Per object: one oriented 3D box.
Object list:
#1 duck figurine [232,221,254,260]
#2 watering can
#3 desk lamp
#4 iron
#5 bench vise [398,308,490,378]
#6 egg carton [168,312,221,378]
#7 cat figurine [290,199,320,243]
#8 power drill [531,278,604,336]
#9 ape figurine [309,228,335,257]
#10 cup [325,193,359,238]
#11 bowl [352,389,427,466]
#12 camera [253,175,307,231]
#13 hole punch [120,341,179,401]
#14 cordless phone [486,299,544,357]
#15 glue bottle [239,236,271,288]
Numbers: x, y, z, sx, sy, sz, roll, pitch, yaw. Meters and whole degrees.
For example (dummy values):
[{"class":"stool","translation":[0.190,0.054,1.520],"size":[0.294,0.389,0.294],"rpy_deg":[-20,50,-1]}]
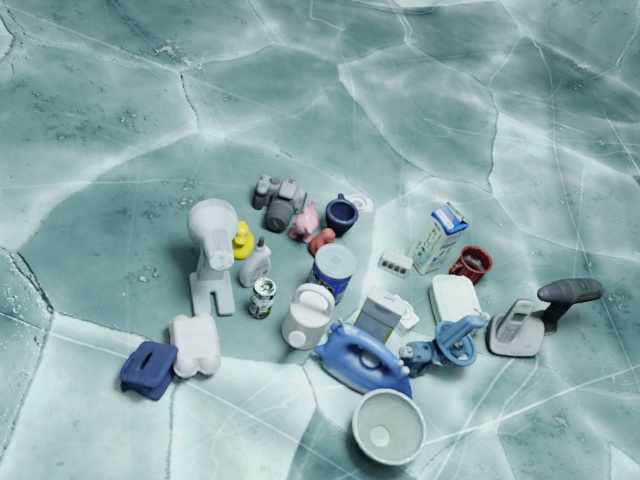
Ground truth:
[{"class":"duck figurine","translation":[-0.205,-0.013,1.476],"size":[0.077,0.086,0.104],"rpy_deg":[6,52,-11]},{"class":"watering can","translation":[-0.023,0.172,1.312],"size":[0.101,0.194,0.173],"rpy_deg":[7,51,-10]},{"class":"desk lamp","translation":[-0.245,0.041,1.339],"size":[0.118,0.213,0.203],"rpy_deg":[-4,54,-18]},{"class":"iron","translation":[0.122,0.274,1.309],"size":[0.258,0.141,0.119],"rpy_deg":[31,51,9]},{"class":"bench vise","translation":[0.297,0.247,1.330],"size":[0.208,0.220,0.121],"rpy_deg":[-21,61,-29]},{"class":"egg carton","translation":[-0.277,0.233,1.273],"size":[0.107,0.069,0.150],"rpy_deg":[-5,55,-20]},{"class":"cat figurine","translation":[-0.034,-0.054,1.536],"size":[0.067,0.118,0.128],"rpy_deg":[21,50,1]},{"class":"power drill","translation":[0.614,0.170,1.489],"size":[0.230,0.208,0.075],"rpy_deg":[-10,56,-23]},{"class":"ape figurine","translation":[0.014,0.005,1.520],"size":[0.076,0.092,0.078],"rpy_deg":[27,50,6]},{"class":"cup","translation":[0.051,-0.063,1.582],"size":[0.092,0.095,0.117],"rpy_deg":[5,52,-12]},{"class":"bowl","translation":[0.143,0.416,1.247],"size":[0.167,0.075,0.167],"rpy_deg":[8,51,-10]},{"class":"camera","translation":[-0.116,-0.102,1.561],"size":[0.143,0.101,0.137],"rpy_deg":[18,50,-2]},{"class":"hole punch","translation":[-0.360,0.269,1.206],"size":[0.101,0.091,0.109],"rpy_deg":[22,50,2]},{"class":"cordless phone","translation":[0.513,0.214,1.440],"size":[0.148,0.185,0.094],"rpy_deg":[5,52,-12]},{"class":"glue bottle","translation":[-0.150,0.046,1.388],"size":[0.078,0.173,0.037],"rpy_deg":[-25,63,-31]}]
